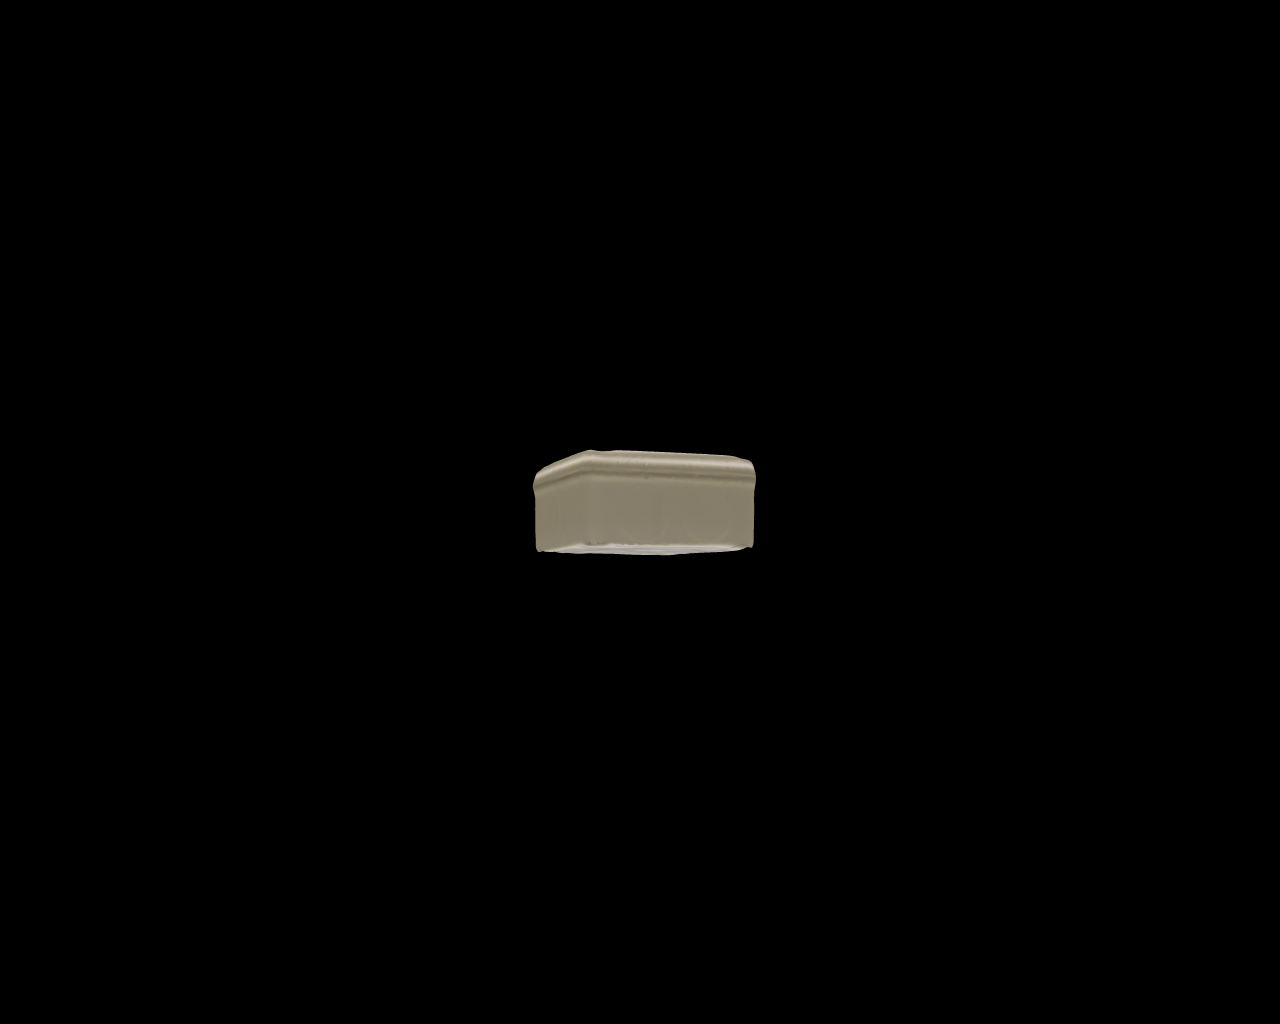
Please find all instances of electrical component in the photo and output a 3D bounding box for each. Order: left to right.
[{"bbox_3d":[0.001,-0.003,0.650,0.109,0.056,0.108,2,-5,-24],"label":"electrical component"}]
